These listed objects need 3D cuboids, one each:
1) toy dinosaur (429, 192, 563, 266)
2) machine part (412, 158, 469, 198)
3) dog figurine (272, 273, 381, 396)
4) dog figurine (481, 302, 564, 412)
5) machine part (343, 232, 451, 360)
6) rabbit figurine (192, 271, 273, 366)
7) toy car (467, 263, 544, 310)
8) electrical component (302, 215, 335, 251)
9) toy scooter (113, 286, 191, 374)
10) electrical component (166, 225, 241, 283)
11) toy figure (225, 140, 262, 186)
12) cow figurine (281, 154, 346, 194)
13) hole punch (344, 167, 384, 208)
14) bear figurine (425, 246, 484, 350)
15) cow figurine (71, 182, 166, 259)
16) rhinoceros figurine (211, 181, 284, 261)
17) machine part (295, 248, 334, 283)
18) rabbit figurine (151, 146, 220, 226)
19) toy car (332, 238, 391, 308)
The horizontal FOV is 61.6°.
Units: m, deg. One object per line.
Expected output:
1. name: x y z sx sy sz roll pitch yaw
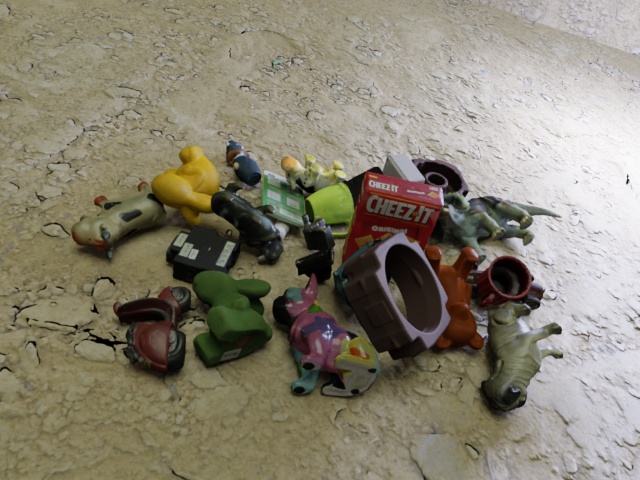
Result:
1. toy dinosaur: 0.404 -0.055 1.320 0.405 0.131 0.192 -11 46 -35
2. machine part: 0.300 -0.145 1.413 0.179 0.056 0.179 8 42 -7
3. dog figurine: 0.008 0.166 0.994 0.192 0.108 0.219 5 42 -10
4. dog figurine: 0.354 0.224 1.044 0.190 0.121 0.172 -35 27 -20
5. machine part: 0.142 0.101 0.988 0.201 0.087 0.201 -30 90 -53
6. rabbit figurine: -0.164 0.117 0.984 0.159 0.121 0.170 -11 52 -33
7. toy car: 0.404 0.098 1.207 0.202 0.053 0.089 14 47 -3
8. electrical component: -0.003 -0.002 1.170 0.078 0.102 0.045 8 35 31
9. toy scooter: -0.301 0.152 0.946 0.135 0.075 0.184 4 42 -12
10. electrical component: -0.241 0.032 1.095 0.134 0.058 0.115 18 42 3
11. toy figure: -0.197 -0.194 1.333 0.058 0.064 0.155 -40 52 2
12. cow figurine: -0.027 -0.150 1.293 0.167 0.098 0.068 8 42 -26
13. hole punch: 0.120 -0.101 1.318 0.116 0.092 0.142 -24 53 4
14. bear figurine: 0.272 0.120 1.096 0.120 0.131 0.196 4 39 -5
15. cow figurine: -0.411 -0.037 1.104 0.195 0.085 0.127 -26 51 -35
16. rhinoceros figurine: -0.151 -0.033 1.126 0.190 0.112 0.073 44 37 -9
17. machine part: -0.004 0.052 1.076 0.084 0.138 0.039 -25 71 -1
18. rabbit figurine: -0.297 -0.107 1.169 0.162 0.122 0.173 57 21 -1
19. toy car: 0.081 0.072 1.102 0.109 0.103 0.162 53 54 -25
